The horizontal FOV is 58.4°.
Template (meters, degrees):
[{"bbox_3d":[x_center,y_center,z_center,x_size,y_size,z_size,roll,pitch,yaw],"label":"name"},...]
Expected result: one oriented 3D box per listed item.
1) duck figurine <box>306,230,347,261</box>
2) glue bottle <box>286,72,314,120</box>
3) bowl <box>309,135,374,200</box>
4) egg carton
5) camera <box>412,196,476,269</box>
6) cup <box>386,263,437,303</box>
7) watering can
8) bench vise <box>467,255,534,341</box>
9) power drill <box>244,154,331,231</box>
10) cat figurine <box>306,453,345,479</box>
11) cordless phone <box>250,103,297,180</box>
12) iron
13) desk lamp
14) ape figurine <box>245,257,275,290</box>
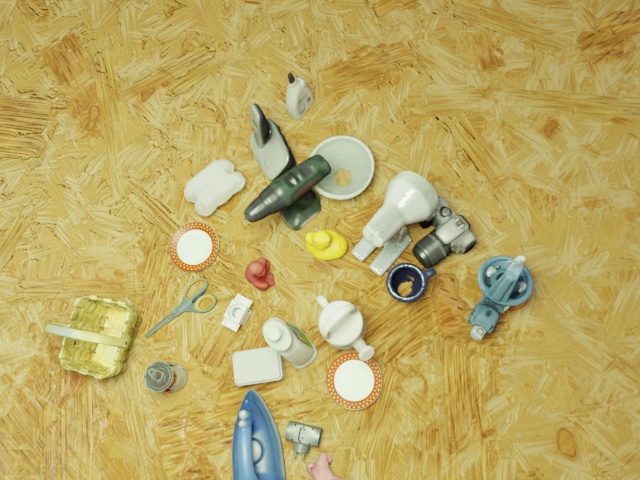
[{"bbox_3d":[0.013,0.005,1.380,0.104,0.086,0.077,11,77,10],"label":"duck figurine"},{"bbox_3d":[-0.059,-0.373,1.443,0.037,0.173,0.078,36,82,15],"label":"glue bottle"},{"bbox_3d":[0.054,-0.170,1.427,0.167,0.075,0.167,-2,75,7],"label":"bowl"},{"bbox_3d":[-0.269,-0.135,1.461,0.150,0.069,0.107,-41,74,-4],"label":"egg carton"},{"bbox_3d":[0.275,-0.011,1.343,0.137,0.101,0.143,-38,74,-3],"label":"camera"},{"bbox_3d":[0.211,0.100,1.324,0.117,0.095,0.091,-23,73,1],"label":"cup"},{"bbox_3d":[0.053,0.190,1.269,0.172,0.194,0.101,26,80,13],"label":"watering can"},{"bbox_3d":[0.396,0.119,1.231,0.121,0.220,0.207,10,77,10],"label":"bench vise"},{"bbox_3d":[-0.066,-0.097,1.353,0.230,0.208,0.075,-42,74,-5],"label":"power drill"},{"bbox_3d":[0.018,0.526,1.225,0.067,0.118,0.127,-38,74,-3],"label":"cat figurine"},{"bbox_3d":[-0.130,-0.244,1.412,0.094,0.185,0.147,-30,73,-1],"label":"cordless phone"},{"bbox_3d":[-0.153,0.456,1.253,0.118,0.141,0.258,-10,74,5],"label":"iron"},{"bbox_3d":[0.166,-0.035,1.304,0.117,0.214,0.203,38,83,15],"label":"desk lamp"},{"bbox_3d":[-0.148,0.077,1.378,0.076,0.092,0.078,16,78,11],"label":"ape figurine"}]
